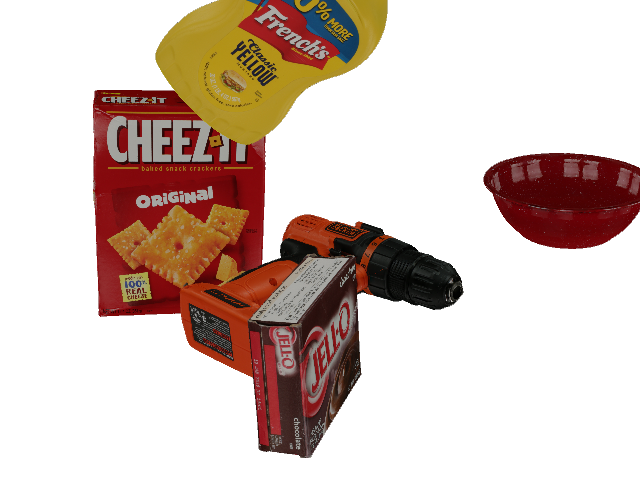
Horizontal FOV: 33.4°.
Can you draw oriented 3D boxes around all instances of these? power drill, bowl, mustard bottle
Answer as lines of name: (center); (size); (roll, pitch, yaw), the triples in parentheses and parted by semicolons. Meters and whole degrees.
power drill: (-0.004, 0.044, 0.863); (0.185, 0.057, 0.187); (17, 32, 42)
bowl: (0.238, -0.035, 1.031); (0.162, 0.055, 0.162); (-2, 23, 1)
mustard bottle: (-0.014, -0.145, 0.697); (0.192, 0.096, 0.058); (-32, 23, 33)

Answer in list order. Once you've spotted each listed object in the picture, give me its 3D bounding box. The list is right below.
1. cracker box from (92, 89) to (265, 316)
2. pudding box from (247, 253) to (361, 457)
cracker box: (-0.137, -0.035, 1.043); (0.164, 0.214, 0.072); (-1, 21, -10)
pudding box: (-0.007, 0.069, 0.674); (0.039, 0.090, 0.113); (4, 22, 16)
